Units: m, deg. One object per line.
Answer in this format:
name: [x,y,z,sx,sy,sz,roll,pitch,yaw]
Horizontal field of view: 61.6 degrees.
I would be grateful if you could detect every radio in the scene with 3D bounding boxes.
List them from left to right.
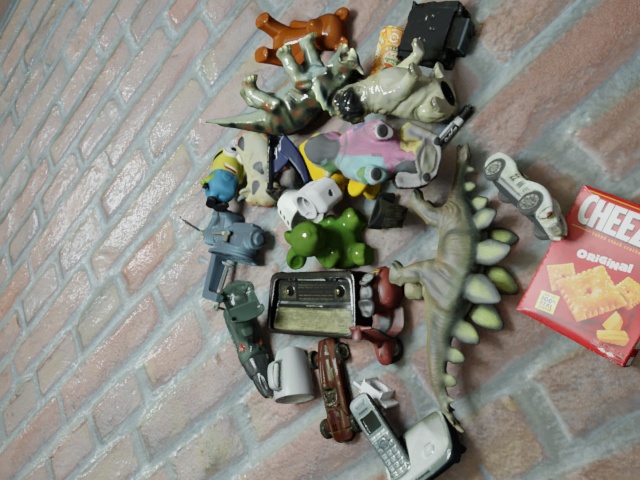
radio: [-0.001,0.128,1.092,0.230,0.073,0.131,-4,81,37]

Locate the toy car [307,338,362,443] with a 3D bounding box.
toy car: [0.027,0.294,1.059,0.089,0.053,0.202,-25,69,36]

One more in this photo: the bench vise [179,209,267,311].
bench vise: [-0.229,0.043,1.253,0.224,0.128,0.240,7,77,33]

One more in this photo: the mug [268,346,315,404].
mug: [-0.067,0.274,1.105,0.081,0.109,0.107,-34,50,36]

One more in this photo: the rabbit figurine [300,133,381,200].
rabbit figurine: [0.064,-0.159,1.060,0.173,0.122,0.162,-24,73,32]

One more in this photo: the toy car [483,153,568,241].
toy car: [0.316,-0.070,0.832,0.056,0.073,0.202,-38,32,12]

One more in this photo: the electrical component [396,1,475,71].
electrical component: [0.222,-0.385,1.013,0.134,0.058,0.114,20,97,39]

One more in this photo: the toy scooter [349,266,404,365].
toy scooter: [0.100,0.134,0.973,0.075,0.135,0.184,-11,75,38]

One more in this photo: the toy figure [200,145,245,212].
toy figure: [-0.232,-0.150,1.284,0.089,0.082,0.180,-7,54,30]

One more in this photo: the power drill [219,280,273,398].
power drill: [-0.149,0.199,1.145,0.086,0.207,0.232,-23,50,-13]

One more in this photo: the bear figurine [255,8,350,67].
bear figurine: [-0.036,-0.448,1.183,0.196,0.132,0.120,-2,84,44]

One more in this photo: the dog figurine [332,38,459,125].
dog figurine: [0.138,-0.251,0.998,0.191,0.172,0.121,-25,28,40]

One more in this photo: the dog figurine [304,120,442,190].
dog figurine: [0.081,-0.150,0.949,0.219,0.191,0.108,17,103,61]

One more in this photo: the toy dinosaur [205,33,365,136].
toy dinosaur: [-0.059,-0.295,1.149,0.405,0.131,0.192,-30,97,35]

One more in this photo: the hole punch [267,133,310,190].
hole punch: [-0.070,-0.164,1.126,0.092,0.142,0.115,-3,96,-1]

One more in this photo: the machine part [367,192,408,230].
machine part: [0.123,-0.051,1.010,0.084,0.039,0.139,-63,13,6]

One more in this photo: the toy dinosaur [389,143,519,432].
toy dinosaur: [0.222,0.067,0.906,0.199,0.105,0.471,8,87,39]

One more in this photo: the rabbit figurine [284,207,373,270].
rabbit figurine: [-0.002,-0.003,1.052,0.159,0.170,0.121,-13,76,36]

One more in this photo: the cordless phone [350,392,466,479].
cordless phone: [0.144,0.323,0.922,0.146,0.088,0.184,-48,64,22]

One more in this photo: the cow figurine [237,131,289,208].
cow figurine: [-0.142,-0.162,1.245,0.127,0.085,0.195,-31,67,24]
